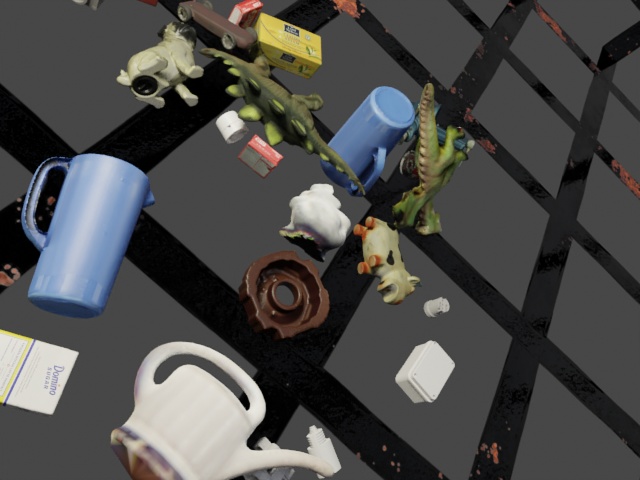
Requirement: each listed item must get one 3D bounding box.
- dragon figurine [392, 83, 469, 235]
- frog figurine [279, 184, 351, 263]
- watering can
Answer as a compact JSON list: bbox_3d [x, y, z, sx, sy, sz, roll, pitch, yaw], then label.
[{"bbox_3d":[0.231,-0.135,1.161,0.246,0.123,0.403,-64,149,-16],"label":"dragon figurine"},{"bbox_3d":[0.003,-0.055,1.084,0.137,0.120,0.162,26,65,3],"label":"frog figurine"},{"bbox_3d":[-0.159,0.306,0.784,0.349,0.101,0.228,38,50,11],"label":"watering can"}]
